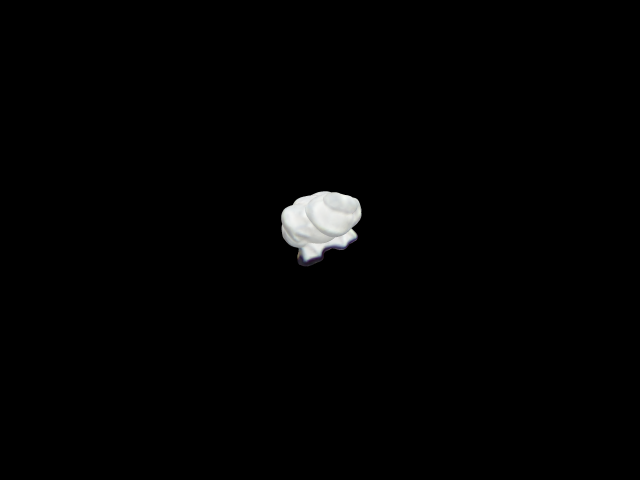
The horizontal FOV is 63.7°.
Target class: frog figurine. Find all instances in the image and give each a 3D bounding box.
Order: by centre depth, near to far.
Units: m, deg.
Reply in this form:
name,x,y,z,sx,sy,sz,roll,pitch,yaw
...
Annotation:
name,x,y,z,sx,sy,sz,roll,pitch,yaw
frog figurine,0.003,-0.043,0.850,0.137,0.125,0.156,-8,-30,-4
